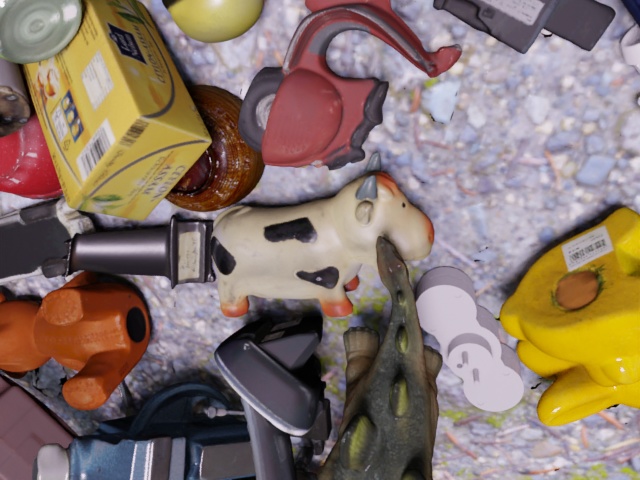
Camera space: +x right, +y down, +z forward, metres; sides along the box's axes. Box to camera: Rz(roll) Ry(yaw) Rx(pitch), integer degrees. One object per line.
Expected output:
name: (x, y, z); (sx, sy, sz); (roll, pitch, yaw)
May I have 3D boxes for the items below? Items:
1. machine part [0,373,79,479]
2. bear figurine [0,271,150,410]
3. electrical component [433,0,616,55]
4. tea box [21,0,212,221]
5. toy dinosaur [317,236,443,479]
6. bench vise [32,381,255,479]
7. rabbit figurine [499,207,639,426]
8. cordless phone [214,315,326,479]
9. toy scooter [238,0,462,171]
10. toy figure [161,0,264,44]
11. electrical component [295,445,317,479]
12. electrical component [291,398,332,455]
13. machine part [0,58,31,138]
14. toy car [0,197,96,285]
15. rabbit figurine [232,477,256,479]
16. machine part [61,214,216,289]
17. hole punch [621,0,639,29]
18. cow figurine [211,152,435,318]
machine part: (-0.343, 0.238, 0.601); (0.201, 0.087, 0.201); (-23, 111, 45)
bear figurine: (-0.282, 0.098, 0.545); (0.196, 0.132, 0.120); (-6, 98, 10)
electrical component: (0.146, -0.169, 0.373); (0.119, 0.048, 0.074); (32, 117, 1)
tea box: (-0.162, -0.110, 0.414); (0.098, 0.068, 0.170); (-40, 61, 25)
toy dinosaur: (0.030, 0.232, 0.397); (0.105, 0.198, 0.470); (5, 98, 12)
bench vise: (-0.169, 0.203, 0.522); (0.241, 0.223, 0.128); (-8, 87, 52)
rabbit figurine: (0.238, 0.088, 0.426); (0.173, 0.122, 0.162); (35, 120, -23)
cordless phone: (-0.032, 0.165, 0.483); (0.089, 0.146, 0.184); (-7, 89, 2)
toy scooter: (0.024, -0.125, 0.407); (0.135, 0.075, 0.183); (25, 111, 2)
toy figure: (-0.102, -0.233, 0.388); (0.089, 0.082, 0.180); (-25, 110, 33)
electrical component: (-0.027, 0.276, 0.553); (0.045, 0.102, 0.078); (25, 128, 4)
electrical component: (-0.021, 0.190, 0.576); (0.063, 0.021, 0.093); (0, 113, 14)
machine part: (-0.291, -0.168, 0.425); (0.079, 0.079, 0.243); (-29, 77, 22)
toy car: (-0.316, 0.007, 0.552); (0.202, 0.056, 0.073); (-12, 103, 16)
rabbit figurine: (-0.096, 0.316, 0.616); (0.170, 0.121, 0.159); (1, 107, -6)
machine part: (-0.170, 0.013, 0.511); (0.139, 0.039, 0.084); (-3, 121, -14)
hole punch: (0.225, -0.186, 0.301); (0.116, 0.092, 0.142); (-28, 78, 20)
cow figurine: (-0.001, -0.001, 0.461); (0.195, 0.085, 0.127); (-3, 118, 15)
